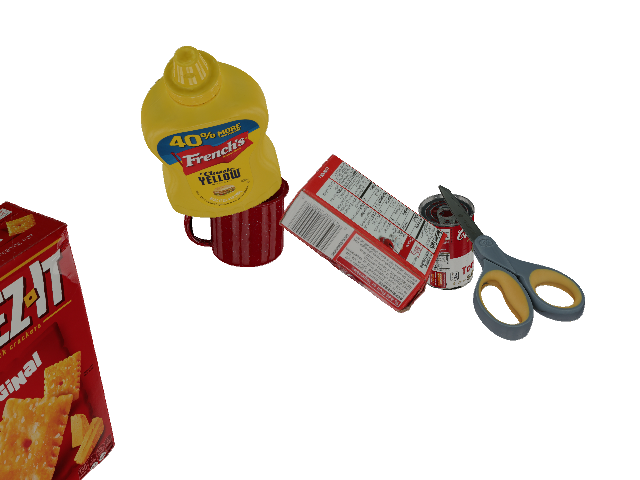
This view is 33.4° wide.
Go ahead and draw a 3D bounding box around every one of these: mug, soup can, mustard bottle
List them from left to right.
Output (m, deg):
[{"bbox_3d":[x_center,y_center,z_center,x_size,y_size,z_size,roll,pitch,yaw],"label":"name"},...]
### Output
[{"bbox_3d":[-0.086,-0.086,0.823,0.096,0.058,0.191,-11,-27,-1],"label":"mustard bottle"},{"bbox_3d":[-0.093,-0.022,1.184,0.117,0.081,0.093,-8,31,-16],"label":"mug"},{"bbox_3d":[0.156,0.003,1.324,0.068,0.102,0.068,-4,36,2],"label":"soup can"}]

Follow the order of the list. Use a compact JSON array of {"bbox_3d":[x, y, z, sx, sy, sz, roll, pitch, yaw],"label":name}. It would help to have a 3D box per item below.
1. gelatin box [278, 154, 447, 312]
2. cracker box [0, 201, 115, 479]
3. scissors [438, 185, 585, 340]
[{"bbox_3d":[0.027,-0.005,0.623,0.089,0.030,0.073,36,25,0],"label":"gelatin box"},{"bbox_3d":[-0.233,0.107,0.746,0.072,0.214,0.164,16,38,28],"label":"cracker box"},{"bbox_3d":[0.157,0.011,0.886,0.096,0.016,0.201,0,37,-2],"label":"scissors"}]
